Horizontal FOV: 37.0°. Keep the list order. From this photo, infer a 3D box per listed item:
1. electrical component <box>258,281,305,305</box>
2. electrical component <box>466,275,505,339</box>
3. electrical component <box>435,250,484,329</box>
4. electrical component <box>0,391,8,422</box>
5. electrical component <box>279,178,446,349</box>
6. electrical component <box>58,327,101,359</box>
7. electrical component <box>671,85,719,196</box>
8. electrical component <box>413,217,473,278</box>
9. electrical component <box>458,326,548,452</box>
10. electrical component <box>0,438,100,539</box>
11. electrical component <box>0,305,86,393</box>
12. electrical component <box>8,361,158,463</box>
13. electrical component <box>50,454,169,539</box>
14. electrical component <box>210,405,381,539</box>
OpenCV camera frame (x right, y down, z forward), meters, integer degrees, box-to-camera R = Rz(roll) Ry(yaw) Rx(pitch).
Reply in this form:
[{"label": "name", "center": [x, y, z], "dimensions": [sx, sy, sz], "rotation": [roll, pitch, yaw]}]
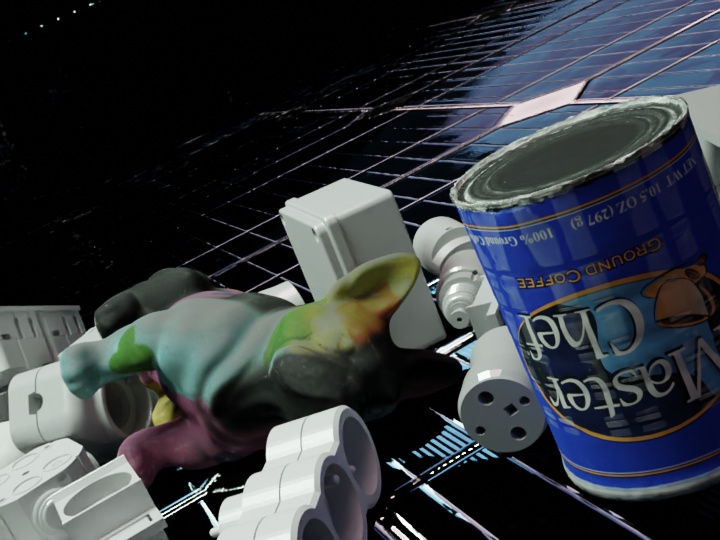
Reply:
[{"label": "electrical component", "center": [-0.084, 0.043, 0.826], "dimensions": [0.077, 0.043, 0.079], "rotation": [-28, 16, -14]}, {"label": "electrical component", "center": [0.101, 0.024, 0.619], "dimensions": [0.064, 0.042, 0.081], "rotation": [-14, 19, 23]}, {"label": "electrical component", "center": [0.068, 0.016, 0.692], "dimensions": [0.040, 0.040, 0.078], "rotation": [-19, 17, 19]}, {"label": "electrical component", "center": [-0.312, 0.131, 0.836], "dimensions": [0.099, 0.064, 0.099], "rotation": [-22, 15, 7]}, {"label": "electrical component", "center": [0.000, 0.000, 0.721], "dimensions": [0.056, 0.108, 0.109], "rotation": [-25, 15, -12]}, {"label": "electrical component", "center": [-0.191, 0.065, 0.902], "dimensions": [0.100, 0.048, 0.099], "rotation": [-14, 18, 31]}, {"label": "electrical component", "center": [0.250, -0.057, 0.527], "dimensions": [0.186, 0.060, 0.105], "rotation": [-15, 30, -16]}, {"label": "electrical component", "center": [0.070, -0.011, 0.774], "dimensions": [0.043, 0.043, 0.081], "rotation": [-26, 16, -6]}, {"label": "electrical component", "center": [0.074, 0.059, 0.536], "dimensions": [0.045, 0.045, 0.055], "rotation": [-18, 17, 20]}, {"label": "electrical component", "center": [-0.187, 0.141, 0.641], "dimensions": [0.080, 0.051, 0.080], "rotation": [-22, 16, 7]}, {"label": "electrical component", "center": [-0.313, 0.078, 0.922], "dimensions": [0.105, 0.060, 0.186], "rotation": [-23, -4, 6]}, {"label": "electrical component", "center": [-0.176, 0.093, 0.712], "dimensions": [0.059, 0.053, 0.095], "rotation": [-18, -22, 22]}, {"label": "electrical component", "center": [-0.119, 0.134, 0.538], "dimensions": [0.042, 0.063, 0.081], "rotation": [-29, 16, -17]}, {"label": "electrical component", "center": [-0.040, 0.118, 0.496], "dimensions": [0.074, 0.052, 0.138], "rotation": [-20, 17, 17]}]
